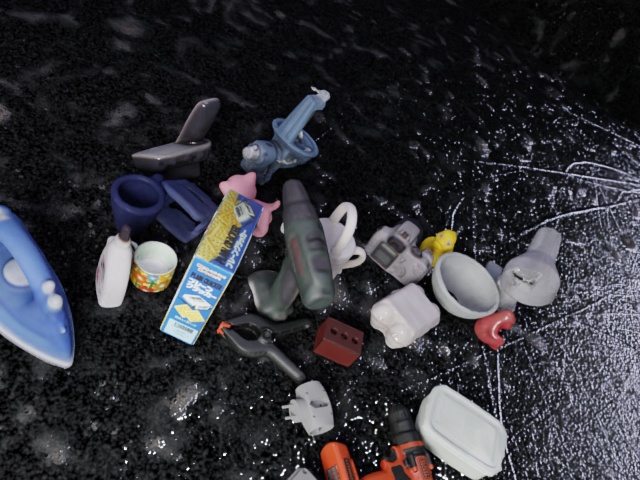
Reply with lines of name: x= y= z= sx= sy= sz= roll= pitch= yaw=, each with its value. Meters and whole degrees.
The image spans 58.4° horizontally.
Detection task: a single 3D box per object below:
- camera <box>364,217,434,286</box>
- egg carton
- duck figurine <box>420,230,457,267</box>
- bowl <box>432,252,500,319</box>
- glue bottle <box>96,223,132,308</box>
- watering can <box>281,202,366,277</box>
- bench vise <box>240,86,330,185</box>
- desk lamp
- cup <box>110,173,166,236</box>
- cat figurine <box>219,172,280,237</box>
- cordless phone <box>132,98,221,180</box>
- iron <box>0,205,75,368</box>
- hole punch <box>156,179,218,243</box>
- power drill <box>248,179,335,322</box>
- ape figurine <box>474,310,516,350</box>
camera: x=0.196 y=0.009 z=1.274 sx=0.143 sy=0.100 sz=0.137 roll=41 pitch=43 yaw=6
egg carton: x=0.173 y=0.151 z=1.157 sx=0.151 sy=0.069 sz=0.107 roll=-24 pitch=68 yaw=-43
duck figurine: x=0.288 y=0.010 z=1.343 sx=0.105 sy=0.086 sz=0.077 roll=-24 pitch=68 yaw=-43
bowl: x=0.310 y=0.113 z=1.273 sx=0.168 sy=0.074 sz=0.167 roll=17 pitch=46 yaw=-19
glue bottle: x=-0.313 y=0.030 z=0.881 sx=0.037 sy=0.173 sz=0.078 roll=-1 pitch=54 yaw=-33
watering can: x=0.010 y=0.006 z=1.091 sx=0.173 sy=0.194 sz=0.100 roll=-1 pitch=53 yaw=-32
bench vise: x=-0.062 y=-0.216 z=1.222 sx=0.121 sy=0.219 sz=0.208 roll=37 pitch=43 yaw=2
desk lamp: x=0.455 y=0.076 z=1.295 sx=0.118 sy=0.213 sz=0.203 roll=35 pitch=43 yaw=0
cup: x=-0.322 y=-0.062 z=1.014 sx=0.092 sy=0.095 sz=0.118 roll=32 pitch=43 yaw=-3
cat figurine: x=-0.141 y=-0.080 z=1.128 sx=0.128 sy=0.117 sz=0.067 roll=23 pitch=44 yaw=-13
cordless phone: x=-0.270 y=-0.200 z=1.102 sx=0.094 sy=0.185 sz=0.148 roll=46 pitch=44 yaw=12
iron: x=-0.419 y=0.052 z=0.818 sx=0.258 sy=0.141 sz=0.119 roll=47 pitch=44 yaw=12
hole punch: x=-0.246 y=-0.068 z=1.071 sx=0.108 sy=0.091 sz=0.101 roll=41 pitch=43 yaw=6
power drill: x=-0.053 y=0.038 z=1.012 sx=0.076 sy=0.208 sz=0.229 roll=-2 pitch=54 yaw=-33
ape figurine: x=0.388 y=0.186 z=1.246 sx=0.076 sy=0.092 sz=0.078 roll=40 pitch=43 yaw=5
